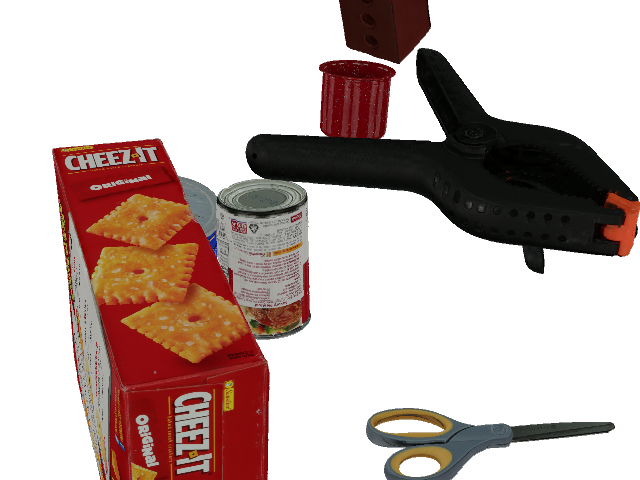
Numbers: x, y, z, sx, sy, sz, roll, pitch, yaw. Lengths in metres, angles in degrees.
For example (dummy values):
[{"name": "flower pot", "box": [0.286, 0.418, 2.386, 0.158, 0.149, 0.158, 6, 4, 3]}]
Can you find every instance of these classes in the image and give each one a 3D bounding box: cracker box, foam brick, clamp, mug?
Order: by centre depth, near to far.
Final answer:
[{"name": "cracker box", "box": [-0.088, 0.066, 0.563, 0.072, 0.164, 0.214, -8, 34, -17]}, {"name": "clamp", "box": [0.073, -0.042, 0.588, 0.164, 0.036, 0.210, -28, 44, -30]}, {"name": "foam brick", "box": [0.050, -0.187, 0.834, 0.053, 0.051, 0.078, 23, -31, 26]}, {"name": "clamp", "box": [0.228, -0.028, 1.059, 0.120, 0.039, 0.171, -9, 34, -15]}, {"name": "mug", "box": [0.048, -0.173, 1.307, 0.093, 0.081, 0.117, 17, 26, 29]}]

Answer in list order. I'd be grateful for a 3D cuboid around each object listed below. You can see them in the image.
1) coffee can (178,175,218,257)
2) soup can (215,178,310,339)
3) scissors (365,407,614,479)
[{"name": "coffee can", "box": [-0.146, 0.025, 0.986, 0.102, 0.140, 0.103, 5, 37, -4]}, {"name": "soup can", "box": [-0.042, 0.013, 0.793, 0.068, 0.102, 0.068, -1, 24, 0]}, {"name": "scissors", "box": [0.135, 0.168, 0.851, 0.202, 0.016, 0.096, 4, 32, 8]}]
